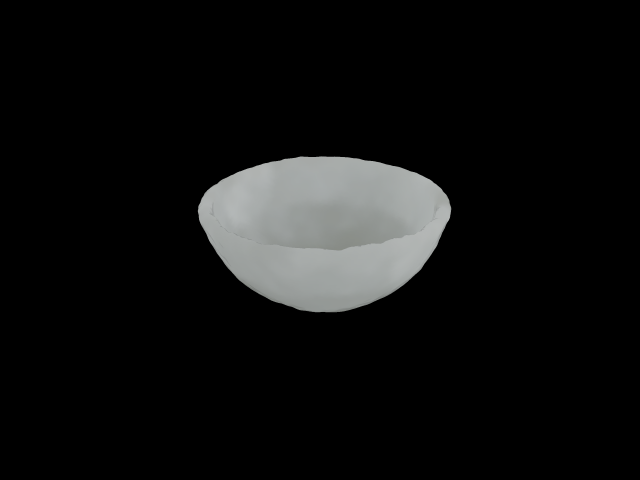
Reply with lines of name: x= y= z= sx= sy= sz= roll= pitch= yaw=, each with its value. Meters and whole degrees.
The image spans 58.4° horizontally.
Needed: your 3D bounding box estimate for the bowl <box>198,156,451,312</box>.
bowl: x=0.004 y=0.001 z=0.400 sx=0.167 sy=0.075 sz=0.167 roll=0 pitch=27 yaw=0
